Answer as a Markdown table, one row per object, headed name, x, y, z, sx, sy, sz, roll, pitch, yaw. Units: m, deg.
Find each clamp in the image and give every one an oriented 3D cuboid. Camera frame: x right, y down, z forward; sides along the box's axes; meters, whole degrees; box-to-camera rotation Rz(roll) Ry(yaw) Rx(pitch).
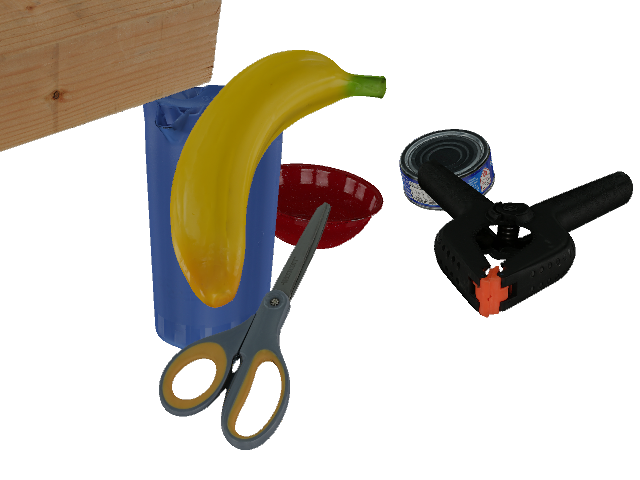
| name | x | y | z | sx | sy | sz | roll | pitch | yaw |
| --- | --- | --- | --- | --- | --- | --- | --- | --- | --- |
| clamp | 0.125 | -0.010 | 0.762 | 0.165 | 0.036 | 0.209 | 7 | 28 | 22 |

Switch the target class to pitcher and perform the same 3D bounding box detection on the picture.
| name | x | y | z | sx | sy | sz | roll | pitch | yaw |
| --- | --- | --- | --- | --- | --- | --- | --- | --- | --- |
| pitcher | -0.096 | -0.026 | 1.017 | 0.149 | 0.243 | 0.145 | -3 | 16 | -20 |

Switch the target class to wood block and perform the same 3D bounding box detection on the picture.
| name | x | y | z | sx | sy | sz | roll | pitch | yaw |
| --- | --- | --- | --- | --- | --- | --- | --- | --- | --- |
| wood block | -0.189 | -0.157 | 0.851 | 0.205 | 0.091 | 0.090 | -26 | 54 | -37 |

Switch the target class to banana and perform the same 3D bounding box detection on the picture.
| name | x | y | z | sx | sy | sz | roll | pitch | yaw |
| --- | --- | --- | --- | --- | --- | --- | --- | --- | --- |
| banana | -0.032 | -0.046 | 0.531 | 0.070 | 0.037 | 0.197 | 19 | 46 | 16 |

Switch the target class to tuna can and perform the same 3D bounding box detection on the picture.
| name | x | y | z | sx | sy | sz | roll | pitch | yaw |
| --- | --- | --- | --- | --- | --- | --- | --- | --- | --- |
| tuna can | 0.117 | -0.067 | 0.987 | 0.086 | 0.034 | 0.086 | -10 | 37 | 8 |

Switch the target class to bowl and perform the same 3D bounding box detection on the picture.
| name | x | y | z | sx | sy | sz | roll | pitch | yaw |
| --- | --- | --- | --- | --- | --- | --- | --- | --- | --- |
| bowl | -0.010 | -0.035 | 1.246 | 0.162 | 0.055 | 0.162 | 7 | 26 | -4 |

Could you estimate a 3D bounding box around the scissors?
| name | x | y | z | sx | sy | sz | roll | pitch | yaw |
| --- | --- | --- | --- | --- | --- | --- | --- | --- | --- |
| scissors | -0.051 | 0.050 | 0.734 | 0.096 | 0.201 | 0.016 | 2 | -38 | 8 |
